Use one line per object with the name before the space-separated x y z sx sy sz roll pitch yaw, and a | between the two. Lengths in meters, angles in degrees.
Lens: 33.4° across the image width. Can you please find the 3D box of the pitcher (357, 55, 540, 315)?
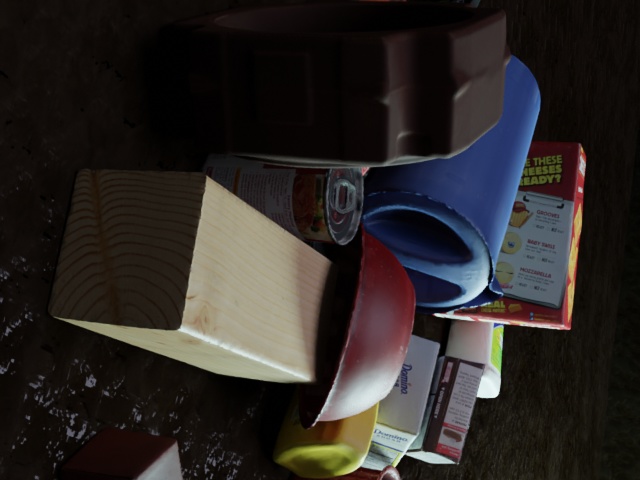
pitcher | 0.106 -0.069 0.925 0.242 0.145 0.149 -62 145 -42

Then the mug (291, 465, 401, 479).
mug | 0.015 0.246 0.925 0.093 0.082 0.117 72 31 -41

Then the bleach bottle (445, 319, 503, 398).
bleach bottle | 0.209 0.070 1.379 0.102 0.068 0.251 51 45 -59

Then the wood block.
wood block | -0.070 0.031 0.684 0.205 0.090 0.091 35 62 -63

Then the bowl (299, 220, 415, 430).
bowl | 0.031 0.068 0.803 0.162 0.055 0.162 -166 -89 -82

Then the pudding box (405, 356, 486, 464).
pudding box | 0.108 0.153 0.959 0.113 0.039 0.090 109 -3 -78

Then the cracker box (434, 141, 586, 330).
cracker box | 0.222 -0.008 1.267 0.072 0.164 0.214 23 73 -68

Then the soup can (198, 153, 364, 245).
soup can | -0.028 -0.033 0.755 0.068 0.102 0.068 4 90 -67

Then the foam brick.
foam brick | -0.116 0.160 0.643 0.051 0.053 0.078 -42 132 -58

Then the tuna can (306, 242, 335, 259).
tuna can | -0.006 0.001 0.899 0.086 0.034 0.086 4 90 -67

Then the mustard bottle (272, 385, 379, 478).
mustard bottle | 0.023 0.104 0.909 0.058 0.096 0.191 34 53 -21

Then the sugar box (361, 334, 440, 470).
sugar box | 0.059 0.163 0.975 0.176 0.048 0.093 104 4 -57

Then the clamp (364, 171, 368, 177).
clamp | 0.064 0.006 0.997 0.164 0.036 0.210 -24 114 -28

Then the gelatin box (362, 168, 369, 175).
gelatin box | 0.011 -0.087 0.838 0.073 0.089 0.030 -50 141 -32

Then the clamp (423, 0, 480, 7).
clamp | 0.112 -0.220 0.989 0.171 0.039 0.120 -10 111 -60
